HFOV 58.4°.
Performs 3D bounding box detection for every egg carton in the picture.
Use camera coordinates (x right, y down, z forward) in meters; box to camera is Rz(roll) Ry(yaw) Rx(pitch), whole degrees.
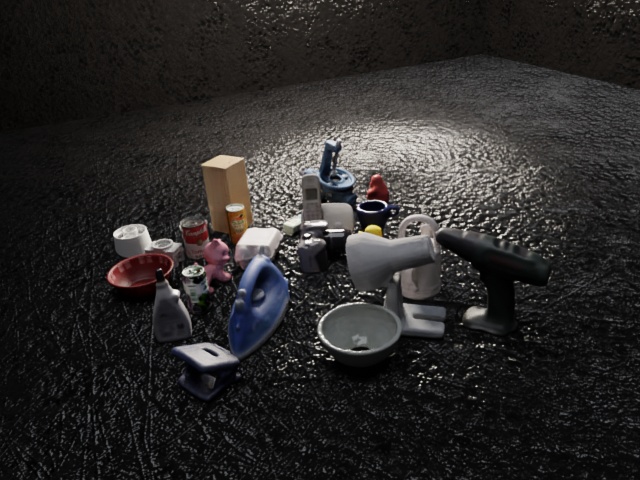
[{"bbox_3d":[-0.161,0.020,1.509,0.107,0.069,0.150,1,28,11],"label":"egg carton"}]

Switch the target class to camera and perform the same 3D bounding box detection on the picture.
[{"bbox_3d":[0.014,0.005,1.478,0.136,0.101,0.143,-3,28,3],"label":"camera"}]

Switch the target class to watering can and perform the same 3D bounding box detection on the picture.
[{"bbox_3d":[0.225,0.026,1.308,0.101,0.194,0.173,-3,28,3],"label":"watering can"}]

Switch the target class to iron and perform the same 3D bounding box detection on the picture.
[{"bbox_3d":[-0.145,0.125,1.232,0.118,0.141,0.258,1,28,11],"label":"iron"}]

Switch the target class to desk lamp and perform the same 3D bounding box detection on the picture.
[{"bbox_3d":[0.159,0.084,1.187,0.203,0.214,0.118,2,29,13],"label":"desk lamp"}]

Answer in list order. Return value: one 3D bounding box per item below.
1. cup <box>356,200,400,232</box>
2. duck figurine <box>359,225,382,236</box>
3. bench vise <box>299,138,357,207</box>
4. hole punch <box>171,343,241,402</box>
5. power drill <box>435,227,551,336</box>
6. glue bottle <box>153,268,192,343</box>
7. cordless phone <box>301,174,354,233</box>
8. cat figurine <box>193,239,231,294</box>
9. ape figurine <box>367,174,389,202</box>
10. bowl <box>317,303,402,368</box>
[{"bbox_3d":[0.159,-0.052,1.571,0.117,0.095,0.091,-3,28,3],"label":"cup"},{"bbox_3d":[0.144,0.004,1.477,0.104,0.086,0.078,6,30,19],"label":"duck figurine"},{"bbox_3d":[0.012,-0.208,1.753,0.206,0.220,0.122,7,30,21],"label":"bench vise"},{"bbox_3d":[-0.216,0.234,1.093,0.108,0.091,0.101,18,36,36],"label":"hole punch"},{"bbox_3d":[0.343,0.084,1.166,0.228,0.209,0.076,10,31,25],"label":"power drill"},{"bbox_3d":[-0.321,0.136,1.205,0.078,0.173,0.037,-8,28,-6],"label":"glue bottle"},{"bbox_3d":[0.017,-0.093,1.572,0.147,0.185,0.094,-5,28,-1],"label":"cordless phone"},{"bbox_3d":[-0.268,0.053,1.411,0.067,0.118,0.128,12,32,28],"label":"cat figurine"},{"bbox_3d":[0.178,-0.160,1.775,0.078,0.092,0.076,-18,31,-24],"label":"ape figurine"},{"bbox_3d":[0.080,0.199,1.132,0.167,0.075,0.167,-3,28,2],"label":"bowl"}]
